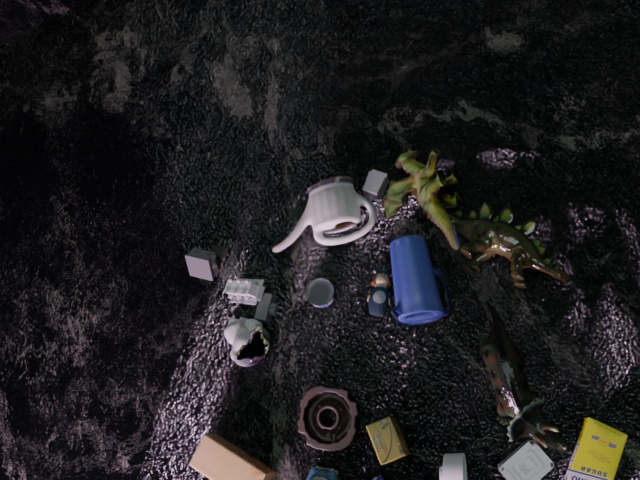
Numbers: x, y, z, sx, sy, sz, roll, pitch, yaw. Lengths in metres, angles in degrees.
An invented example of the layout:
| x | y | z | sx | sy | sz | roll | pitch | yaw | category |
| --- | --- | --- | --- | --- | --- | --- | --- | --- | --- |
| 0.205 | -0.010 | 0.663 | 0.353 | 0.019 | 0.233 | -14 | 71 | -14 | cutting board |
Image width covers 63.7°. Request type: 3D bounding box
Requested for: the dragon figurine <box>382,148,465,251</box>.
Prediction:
| x | y | z | sx | sy | sz | roll | pitch | yaw | category |
| --- | --- | --- | --- | --- | --- | --- | --- | --- | --- |
| 0.301 | -0.127 | 1.578 | 0.240 | 0.121 | 0.419 | -24 | 50 | 38 | dragon figurine |

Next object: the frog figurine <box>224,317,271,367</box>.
| x | y | z | sx | sy | sz | roll | pitch | yaw | category |
| --- | --- | --- | --- | --- | --- | --- | --- | --- | --- |
| -0.227 | 0.302 | 1.552 | 0.160 | 0.121 | 0.138 | 9 | 76 | 56 | frog figurine |

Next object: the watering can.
| x | y | z | sx | sy | sz | roll | pitch | yaw | category |
| --- | --- | --- | --- | --- | --- | --- | --- | --- | --- |
| 0.005 | -0.082 | 1.638 | 0.347 | 0.102 | 0.229 | -12 | 64 | 8 | watering can |
